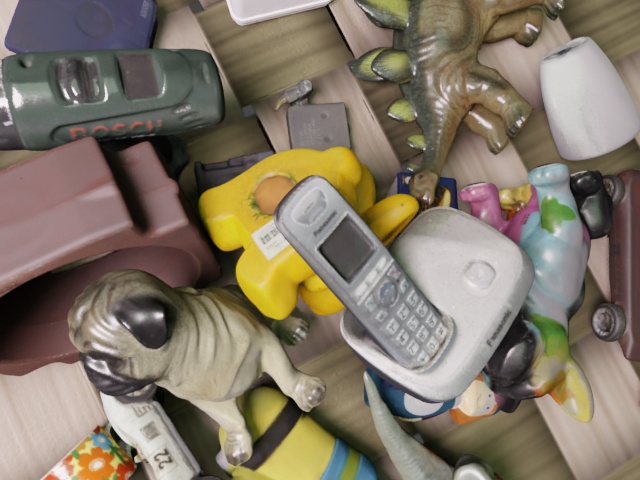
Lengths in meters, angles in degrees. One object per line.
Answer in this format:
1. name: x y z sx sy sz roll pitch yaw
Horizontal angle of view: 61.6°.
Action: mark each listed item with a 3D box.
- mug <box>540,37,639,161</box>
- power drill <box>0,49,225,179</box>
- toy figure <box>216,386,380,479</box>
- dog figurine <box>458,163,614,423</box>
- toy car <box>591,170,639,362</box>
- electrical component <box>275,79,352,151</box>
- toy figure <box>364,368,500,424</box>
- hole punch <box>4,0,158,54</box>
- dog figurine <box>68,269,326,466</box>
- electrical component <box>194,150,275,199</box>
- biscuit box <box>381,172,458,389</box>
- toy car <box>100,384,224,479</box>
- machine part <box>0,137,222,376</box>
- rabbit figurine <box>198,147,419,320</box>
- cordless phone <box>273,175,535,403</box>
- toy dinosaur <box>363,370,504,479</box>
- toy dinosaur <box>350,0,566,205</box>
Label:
1. mug: 0.273 -0.153 0.553 0.107 0.081 0.109 57 45 -21
2. power drill: -0.195 -0.090 0.442 0.232 0.207 0.086 -13 78 -10
3. toy figure: -0.010 0.205 0.490 0.180 0.082 0.089 28 69 2
4. dog figurine: 0.204 0.048 0.496 0.191 0.109 0.219 -1 86 -45
5. toy car: 0.328 0.025 0.562 0.089 0.053 0.202 9 78 -16
6. electrical component: -0.007 -0.108 0.544 0.078 0.045 0.102 -1 83 -5
7. toy figure: 0.121 0.148 0.524 0.154 0.058 0.064 7 123 -7
8. hole punch: -0.223 -0.199 0.512 0.116 0.092 0.142 14 78 -8
9. dog figurine: -0.102 0.061 0.421 0.121 0.173 0.190 -45 125 -5
10. electrical component: -0.056 -0.054 0.517 0.119 0.075 0.047 -11 85 -3
11. biscuit box: 0.095 0.037 0.502 0.063 0.059 0.202 6 65 -6
12. toy car: -0.133 0.182 0.461 0.056 0.073 0.202 -31 72 -25
13. machine part: -0.192 0.019 0.426 0.201 0.201 0.087 -25 71 -8
14. rabbit figurine: -0.001 -0.001 0.472 0.162 0.173 0.122 -43 52 -11
15. cordless phone: 0.057 0.009 0.385 0.146 0.089 0.184 -49 112 -23
16. toy dinosaur: 0.153 0.300 0.469 0.131 0.192 0.405 -23 70 3
17. toy dinosaur: 0.142 -0.248 0.551 0.199 0.105 0.471 19 71 0
